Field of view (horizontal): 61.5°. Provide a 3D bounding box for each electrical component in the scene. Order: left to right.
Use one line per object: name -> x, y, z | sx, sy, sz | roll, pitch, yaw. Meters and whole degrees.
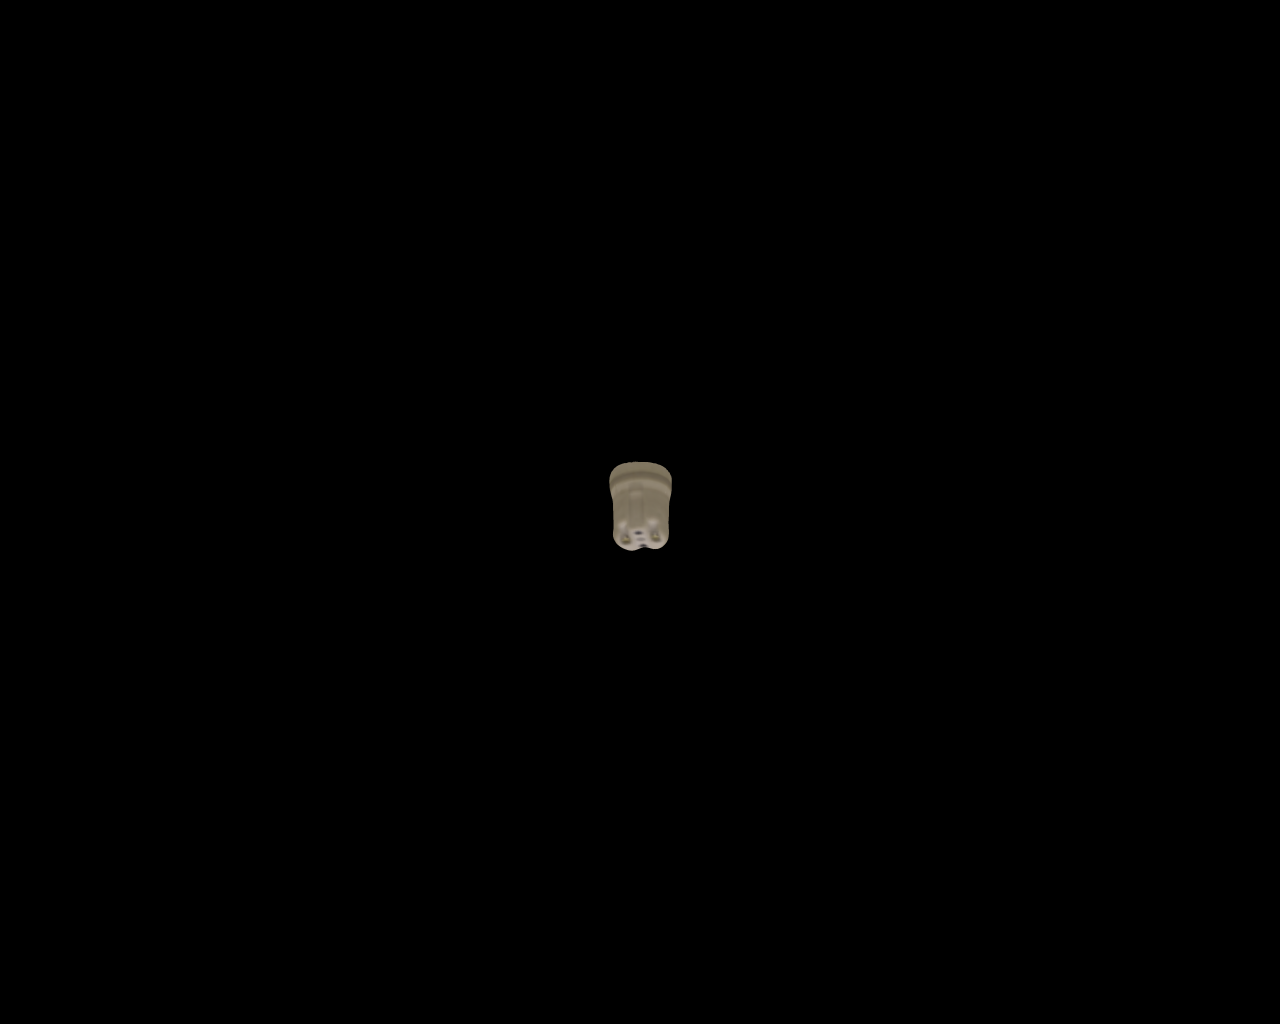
electrical component -> 0.001, -0.003, 0.650 | 0.040, 0.046, 0.040 | 0, -27, 0
